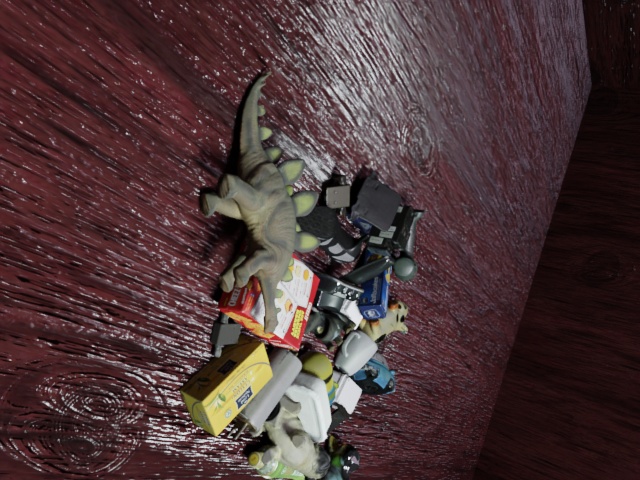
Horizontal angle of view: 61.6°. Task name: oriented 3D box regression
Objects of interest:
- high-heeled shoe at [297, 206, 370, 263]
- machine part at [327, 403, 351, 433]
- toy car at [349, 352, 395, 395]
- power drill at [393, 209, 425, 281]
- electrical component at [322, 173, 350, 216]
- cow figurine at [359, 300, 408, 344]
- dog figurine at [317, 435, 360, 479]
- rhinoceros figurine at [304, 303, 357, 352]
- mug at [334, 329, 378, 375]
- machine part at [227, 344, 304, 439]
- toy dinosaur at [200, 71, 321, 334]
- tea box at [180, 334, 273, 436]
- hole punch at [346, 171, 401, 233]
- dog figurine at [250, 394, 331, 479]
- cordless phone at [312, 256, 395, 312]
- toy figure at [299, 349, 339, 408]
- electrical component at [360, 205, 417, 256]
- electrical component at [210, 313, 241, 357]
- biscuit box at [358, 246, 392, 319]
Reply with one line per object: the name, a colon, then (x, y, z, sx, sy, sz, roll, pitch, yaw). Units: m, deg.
high-heeled shoe: (-0.002, -0.004, 1.209, 0.248, 0.145, 0.086, 15, 59, -29)
machine part: (0.008, 0.462, 1.340, 0.139, 0.039, 0.084, -32, 128, -5)
toy car: (0.141, 0.362, 1.494, 0.161, 0.109, 0.103, 48, 39, -38)
power drill: (0.246, 0.014, 1.515, 0.232, 0.086, 0.207, -18, 120, -76)
electrical component: (0.037, -0.100, 1.227, 0.078, 0.045, 0.102, -15, 114, -21)
cow figurine: (0.187, 0.230, 1.514, 0.195, 0.086, 0.127, -30, 126, -44)
dog figurine: (0.025, 0.633, 1.409, 0.108, 0.191, 0.219, 38, 37, -15)
rhinoceros figurine: (0.012, 0.192, 1.236, 0.073, 0.112, 0.190, -49, 160, 9)
mug: (0.086, 0.292, 1.399, 0.107, 0.081, 0.109, -51, 144, -20)
machine part: (-0.113, 0.309, 1.122, 0.243, 0.079, 0.079, -52, 139, -32)
toy dinosaur: (-0.103, -0.069, 0.947, 0.198, 0.105, 0.470, -10, 94, -41)
tea box: (-0.175, 0.272, 1.029, 0.169, 0.068, 0.098, -44, 133, -39)
hole punch: (0.120, -0.084, 1.325, 0.115, 0.092, 0.142, 32, 75, -20)
dog figurine: (-0.058, 0.430, 1.183, 0.190, 0.121, 0.172, 54, 19, -50)
cordless phone: (0.074, 0.081, 1.214, 0.146, 0.184, 0.089, 27, 37, -56)
toy figure: (-0.001, 0.338, 1.279, 0.082, 0.089, 0.179, -47, 135, -46)
electrical component: (0.171, -0.026, 1.376, 0.058, 0.115, 0.134, 45, 65, -47)
electrical component: (-0.178, 0.177, 1.030, 0.063, 0.021, 0.094, 12, 91, -56)
biscuit box: (0.141, 0.105, 1.363, 0.059, 0.063, 0.203, 65, 26, -43)
